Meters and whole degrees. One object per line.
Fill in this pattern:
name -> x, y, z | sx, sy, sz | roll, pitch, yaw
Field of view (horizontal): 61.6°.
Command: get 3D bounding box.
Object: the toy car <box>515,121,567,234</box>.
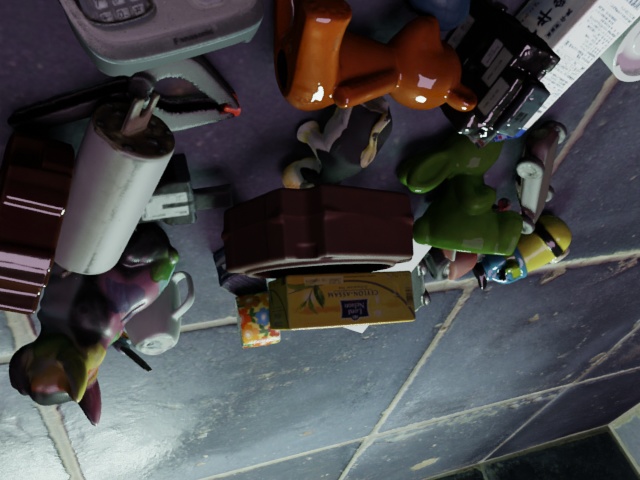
toy car -> 0.320, -0.089, 0.805 | 0.089, 0.053, 0.202 | -56, 152, -21

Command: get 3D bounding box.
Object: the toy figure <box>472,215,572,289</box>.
toy figure -> 0.360, 0.022, 0.960 | 0.180, 0.082, 0.089 | -23, 146, 6

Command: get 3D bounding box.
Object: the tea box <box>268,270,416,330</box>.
tea box -> 0.025, 0.078, 0.695 | 0.170, 0.068, 0.098 | -2, 171, -18

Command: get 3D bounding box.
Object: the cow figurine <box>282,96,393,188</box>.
cow figurine -> 0.019, -0.097, 0.620 | 0.068, 0.098, 0.167 | 1, 138, -38

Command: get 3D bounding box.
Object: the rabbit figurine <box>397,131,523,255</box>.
rabbit figurine -> 0.186, -0.076, 0.725 | 0.159, 0.121, 0.170 | 6, 100, -5

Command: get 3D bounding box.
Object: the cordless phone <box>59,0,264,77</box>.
cordless phone -> -0.133, -0.227, 0.399 | 0.146, 0.089, 0.184 | -26, 119, -24

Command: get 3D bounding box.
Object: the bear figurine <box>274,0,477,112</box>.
bear figurine -> 0.059, -0.181, 0.509 | 0.196, 0.120, 0.131 | -7, 139, -14

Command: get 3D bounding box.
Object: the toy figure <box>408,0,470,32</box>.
toy figure -> 0.090, -0.253, 0.489 | 0.064, 0.058, 0.154 | -15, 153, 29

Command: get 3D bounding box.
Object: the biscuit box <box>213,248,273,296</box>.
biscuit box -> -0.071, 0.066, 0.812 | 0.063, 0.059, 0.202 | -34, 141, 14

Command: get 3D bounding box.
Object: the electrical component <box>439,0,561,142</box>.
electrical component -> 0.181, -0.174, 0.574 | 0.058, 0.134, 0.115 | 5, 138, -31

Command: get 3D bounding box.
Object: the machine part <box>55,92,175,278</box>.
machine part -> -0.207, -0.045, 0.525 | 0.079, 0.079, 0.243 | 9, 133, -35

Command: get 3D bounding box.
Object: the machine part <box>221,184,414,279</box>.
machine part -> -0.001, -0.002, 0.659 | 0.201, 0.087, 0.201 | 4, 169, -38

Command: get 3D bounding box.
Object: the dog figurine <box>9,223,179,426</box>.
dog figurine -> -0.251, 0.092, 0.622 | 0.192, 0.219, 0.108 | -10, 145, -15

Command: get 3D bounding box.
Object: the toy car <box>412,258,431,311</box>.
toy car -> 0.150, 0.077, 0.944 | 0.073, 0.056, 0.201 | -27, 145, -4

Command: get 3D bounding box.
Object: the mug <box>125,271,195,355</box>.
mug -> -0.219, 0.096, 0.735 | 0.110, 0.107, 0.080 | -22, 145, 4

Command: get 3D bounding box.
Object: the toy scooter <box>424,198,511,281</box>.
toy scooter -> 0.238, -0.010, 0.864 | 0.135, 0.075, 0.183 | -19, 139, -7

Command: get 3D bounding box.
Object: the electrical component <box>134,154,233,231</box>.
electrical component -> -0.165, -0.057, 0.618 | 0.119, 0.048, 0.074 | -13, 143, -13

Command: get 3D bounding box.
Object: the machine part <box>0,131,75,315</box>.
machine part -> -0.282, -0.017, 0.504 | 0.056, 0.179, 0.179 | 15, 130, -34
